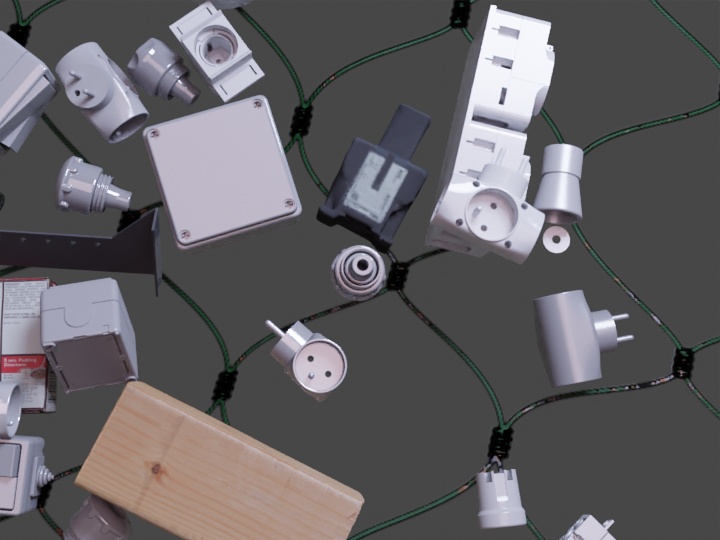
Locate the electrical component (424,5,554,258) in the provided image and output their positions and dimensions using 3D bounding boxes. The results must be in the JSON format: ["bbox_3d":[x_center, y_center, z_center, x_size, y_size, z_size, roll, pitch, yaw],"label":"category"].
[{"bbox_3d":[0.111,-0.111,0.911,0.060,0.105,0.186,14,82,-2],"label":"electrical component"}]

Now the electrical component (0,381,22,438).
[{"bbox_3d":[-0.309,0.106,0.826,0.077,0.079,0.043,5,87,-3],"label":"electrical component"}]

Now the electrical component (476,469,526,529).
[{"bbox_3d":[0.117,0.193,0.904,0.040,0.040,0.046,-5,76,-5],"label":"electrical component"}]

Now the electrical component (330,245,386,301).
[{"bbox_3d":[0.000,0.000,0.910,0.048,0.062,0.048,1,82,-4],"label":"electrical component"}]

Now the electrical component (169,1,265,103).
[{"bbox_3d":[-0.123,-0.183,0.925,0.042,0.064,0.081,-35,86,-9],"label":"electrical component"}]

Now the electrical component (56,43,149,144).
[{"bbox_3d":[-0.223,-0.152,0.906,0.044,0.079,0.077,-37,86,5],"label":"electrical component"}]

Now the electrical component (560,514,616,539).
[{"bbox_3d":[0.196,0.241,0.900,0.066,0.048,0.055,-44,80,-8],"label":"electrical component"}]

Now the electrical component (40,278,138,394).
[{"bbox_3d":[-0.219,0.055,0.879,0.062,0.096,0.061,-9,55,-5],"label":"electrical component"}]

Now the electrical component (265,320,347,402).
[{"bbox_3d":[-0.048,0.069,0.889,0.079,0.077,0.043,41,82,2],"label":"electrical component"}]

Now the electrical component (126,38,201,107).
[{"bbox_3d":[-0.167,-0.167,0.930,0.062,0.043,0.043,38,81,0],"label":"electrical component"}]

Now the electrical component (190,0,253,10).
[{"bbox_3d":[-0.122,-0.281,0.940,0.108,0.060,0.108,1,82,-4],"label":"electrical component"}]

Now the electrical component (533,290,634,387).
[{"bbox_3d":[0.195,0.056,0.925,0.079,0.044,0.077,-10,83,-5],"label":"electrical component"}]

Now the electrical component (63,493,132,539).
[{"bbox_3d":[-0.220,0.216,0.875,0.062,0.048,0.048,-44,87,-1],"label":"electrical component"}]

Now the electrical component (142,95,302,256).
[{"bbox_3d":[-0.116,-0.079,0.915,0.109,0.056,0.108,-17,84,-6],"label":"electrical component"}]

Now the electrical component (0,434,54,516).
[{"bbox_3d":[-0.298,0.163,0.867,0.096,0.061,0.061,5,82,-3],"label":"electrical component"}]

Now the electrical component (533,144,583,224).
[{"bbox_3d":[0.176,-0.077,0.944,0.044,0.044,0.065,9,77,-3],"label":"electrical component"}]

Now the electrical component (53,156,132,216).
[{"bbox_3d":[-0.226,-0.066,0.913,0.062,0.048,0.048,17,81,-9],"label":"electrical component"}]

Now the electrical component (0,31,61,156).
[{"bbox_3d":[-0.304,-0.140,0.907,0.061,0.061,0.096,37,81,1],"label":"electrical component"}]

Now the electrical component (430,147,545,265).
[{"bbox_3d":[0.105,-0.055,0.825,0.077,0.044,0.079,24,81,-1],"label":"electrical component"}]
